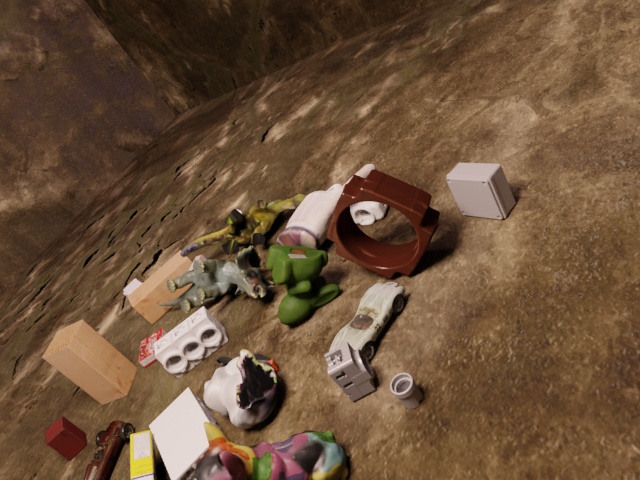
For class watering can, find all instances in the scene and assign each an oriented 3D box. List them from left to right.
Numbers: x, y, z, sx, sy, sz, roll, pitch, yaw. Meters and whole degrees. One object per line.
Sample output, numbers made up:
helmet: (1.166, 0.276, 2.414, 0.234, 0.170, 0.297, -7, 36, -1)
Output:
watering can: (0.004, -0.066, 1.308, 0.103, 0.229, 0.343, 39, -31, -12)

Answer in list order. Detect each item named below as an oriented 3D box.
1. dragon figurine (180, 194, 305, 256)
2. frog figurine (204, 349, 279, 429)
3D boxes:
dragon figurine: (-0.208, -0.053, 1.561, 0.408, 0.121, 0.245, -17, 9, 19)
frog figurine: (-0.157, 0.300, 1.007, 0.123, 0.140, 0.156, 3, -35, -38)
